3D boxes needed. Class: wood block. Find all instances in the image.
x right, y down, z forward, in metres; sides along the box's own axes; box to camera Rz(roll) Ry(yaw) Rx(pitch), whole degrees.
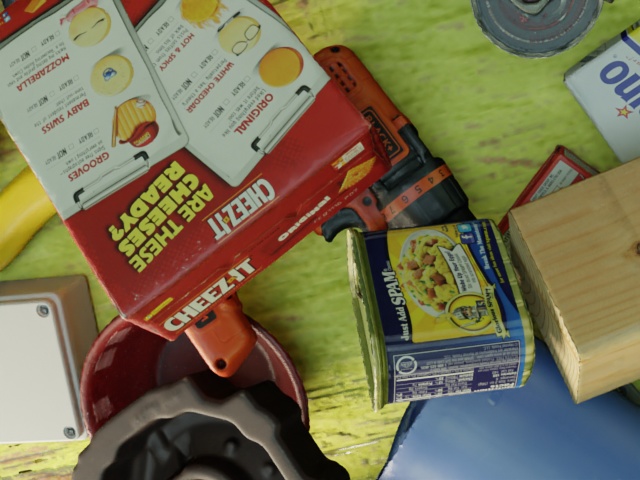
[{"bbox_3d":[0.214,-0.002,0.569,0.206,0.090,0.091,-22,63,2],"label":"wood block"}]

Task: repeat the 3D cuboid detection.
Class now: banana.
[{"bbox_3d":[-0.165,-0.032,0.723,0.198,0.037,0.069,-18,100,17],"label":"banana"}]

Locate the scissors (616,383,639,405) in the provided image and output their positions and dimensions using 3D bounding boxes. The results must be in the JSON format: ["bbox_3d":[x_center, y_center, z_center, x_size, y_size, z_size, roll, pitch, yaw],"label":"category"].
[{"bbox_3d":[0.185,0.114,0.693,0.202,0.016,0.096,37,111,1],"label":"scissors"}]

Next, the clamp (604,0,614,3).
[{"bbox_3d":[0.170,-0.220,0.542,0.164,0.036,0.210,-24,75,-12],"label":"clamp"}]

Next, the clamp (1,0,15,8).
[{"bbox_3d":[-0.205,-0.178,0.691,0.120,0.039,0.172,21,116,0],"label":"clamp"}]

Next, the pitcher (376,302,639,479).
[{"bbox_3d":[0.157,0.161,0.635,0.243,0.144,0.149,32,121,9],"label":"pitcher"}]

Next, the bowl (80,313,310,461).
[{"bbox_3d":[-0.080,0.107,0.732,0.162,0.055,0.162,4,106,12],"label":"bowl"}]

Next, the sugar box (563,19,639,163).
[{"bbox_3d":[0.236,-0.108,0.601,0.176,0.048,0.093,-36,94,19],"label":"sugar box"}]

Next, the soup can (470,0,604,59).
[{"bbox_3d":[0.121,-0.140,0.589,0.068,0.102,0.068,4,106,12],"label":"soup can"}]

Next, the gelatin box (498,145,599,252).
[{"bbox_3d":[0.161,-0.004,0.657,0.089,0.030,0.073,35,112,2],"label":"gelatin box"}]

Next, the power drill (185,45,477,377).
[{"bbox_3d":[-0.004,0.001,0.653,0.187,0.057,0.184,-36,84,-1],"label":"power drill"}]

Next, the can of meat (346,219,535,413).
[{"bbox_3d":[0.063,0.037,0.578,0.084,0.102,0.057,-7,138,-3],"label":"can of meat"}]

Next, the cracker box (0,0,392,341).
[{"bbox_3d":[-0.087,-0.076,0.612,0.164,0.072,0.214,-38,67,3],"label":"cracker box"}]
